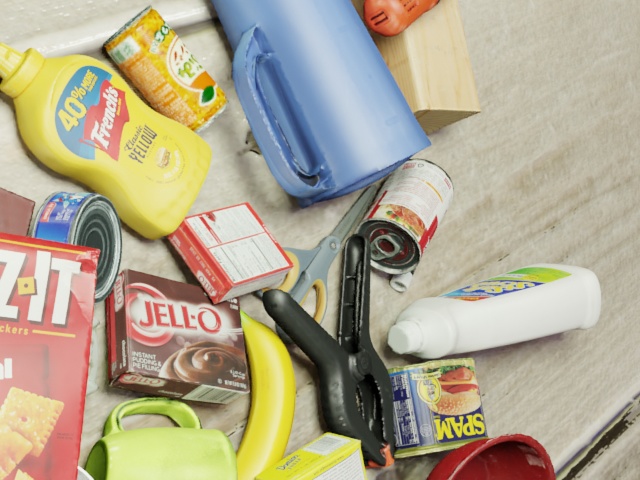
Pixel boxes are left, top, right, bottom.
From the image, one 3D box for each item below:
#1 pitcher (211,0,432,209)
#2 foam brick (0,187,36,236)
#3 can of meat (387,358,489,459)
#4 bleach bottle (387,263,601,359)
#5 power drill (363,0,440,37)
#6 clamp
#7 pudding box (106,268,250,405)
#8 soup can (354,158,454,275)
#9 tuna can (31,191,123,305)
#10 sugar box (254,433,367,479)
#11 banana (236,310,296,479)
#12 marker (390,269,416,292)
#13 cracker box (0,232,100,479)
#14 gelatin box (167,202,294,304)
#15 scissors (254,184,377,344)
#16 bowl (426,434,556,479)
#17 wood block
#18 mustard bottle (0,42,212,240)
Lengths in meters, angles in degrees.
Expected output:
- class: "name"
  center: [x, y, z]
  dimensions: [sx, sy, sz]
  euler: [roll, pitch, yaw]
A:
- class: "pitcher"
  center: [-0.014, -0.156, 0.959]
  dimensions: [0.145, 0.149, 0.243]
  euler: [-27, 93, -3]
- class: "foam brick"
  center: [-0.253, -0.012, 0.761]
  dimensions: [0.078, 0.053, 0.051]
  euler: [24, 63, -33]
- class: "can of meat"
  center: [0.111, 0.160, 1.022]
  dimensions: [0.101, 0.058, 0.084]
  euler: [2, 74, -41]
- class: "bleach bottle"
  center: [0.169, 0.076, 1.064]
  dimensions: [0.250, 0.103, 0.068]
  euler: [-11, 102, -42]
- class: "power drill"
  center: [0.064, -0.302, 0.995]
  dimensions: [0.187, 0.057, 0.184]
  euler: [53, 49, -12]
- class: "clamp"
  center: [0.018, 0.110, 0.951]
  dimensions: [0.164, 0.036, 0.210]
  euler: [-20, 98, -55]
- class: "pudding box"
  center: [-0.114, 0.079, 0.850]
  dimensions: [0.113, 0.039, 0.090]
  euler: [18, 51, -38]
- class: "soup can"
  center: [0.083, -0.024, 1.038]
  dimensions: [0.068, 0.069, 0.102]
  euler: [50, 46, -18]
- class: "tuna can"
  center: [-0.181, 0.006, 0.800]
  dimensions: [0.086, 0.034, 0.086]
  euler: [3, 90, -74]
- class: "sugar box"
  center: [0.006, 0.260, 0.885]
  dimensions: [0.093, 0.048, 0.176]
  euler: [-22, 108, -43]
- class: "banana"
  center: [-0.057, 0.153, 0.893]
  dimensions: [0.069, 0.037, 0.198]
  euler: [6, 67, -4]
- class: "marker"
  center: [0.100, 0.000, 1.082]
  dimensions: [0.020, 0.020, 0.121]
  euler: [42, 54, -24]
- class: "cracker box"
  center: [-0.231, 0.099, 0.662]
  dimensions: [0.163, 0.072, 0.213]
  euler: [11, 76, -32]
- class: "gelatin box"
  center: [-0.075, 0.010, 0.898]
  dimensions: [0.073, 0.030, 0.089]
  euler: [53, 35, 14]
- class: "scissors"
  center: [-0.007, 0.001, 0.992]
  dimensions: [0.096, 0.016, 0.201]
  euler: [40, 55, -29]
- class: "bowl"
  center: [0.140, 0.244, 0.973]
  dimensions: [0.161, 0.055, 0.162]
  euler: [-11, 109, -34]
- class: "wood block"
  center: [0.083, -0.217, 1.084]
  dimensions: [0.090, 0.091, 0.206]
  euler: [-4, 80, -40]
- class: "mustard bottle"
  center: [-0.179, -0.089, 0.844]
  dimensions: [0.191, 0.058, 0.096]
  euler: [38, 57, -26]
